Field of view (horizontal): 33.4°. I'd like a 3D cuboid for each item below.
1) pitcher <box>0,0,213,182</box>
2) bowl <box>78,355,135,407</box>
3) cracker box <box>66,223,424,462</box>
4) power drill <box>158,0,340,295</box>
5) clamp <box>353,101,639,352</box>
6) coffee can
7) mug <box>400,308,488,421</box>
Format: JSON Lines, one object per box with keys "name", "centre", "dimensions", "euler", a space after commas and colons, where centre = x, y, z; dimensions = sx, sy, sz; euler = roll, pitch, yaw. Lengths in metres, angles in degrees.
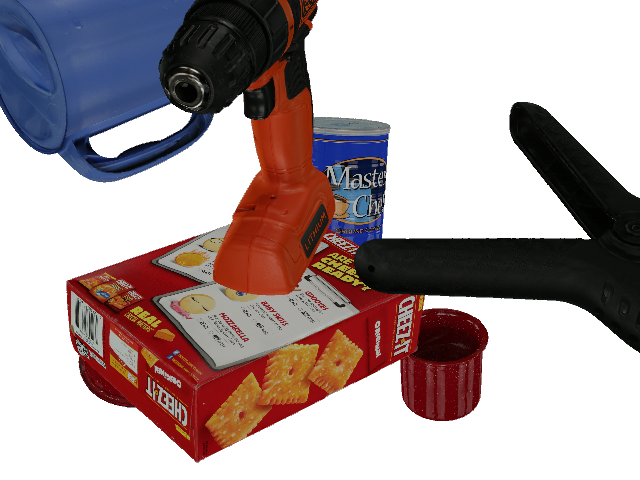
{"name": "pitcher", "centre": [-0.149, -0.162, 0.916], "dimensions": [0.242, 0.149, 0.145], "euler": [-25, 42, -35]}
{"name": "bowl", "centre": [-0.160, 0.077, 1.001], "dimensions": [0.162, 0.055, 0.162], "euler": [-10, 43, 9]}
{"name": "cracker box", "centre": [-0.054, 0.059, 0.794], "dimensions": [0.213, 0.072, 0.164], "euler": [-20, 37, -38]}
{"name": "power drill", "centre": [-0.033, -0.064, 0.591], "dimensions": [0.057, 0.188, 0.184], "euler": [11, 38, 15]}
{"name": "clamp", "centre": [0.131, 0.011, 0.487], "dimensions": [0.210, 0.036, 0.164], "euler": [31, 49, 31]}
{"name": "coffee can", "centre": [0.017, -0.053, 1.115], "dimensions": [0.103, 0.140, 0.103], "euler": [3, 13, -1]}
{"name": "mug", "centre": [0.130, 0.123, 1.091], "dimensions": [0.093, 0.081, 0.117], "euler": [20, 39, 32]}
